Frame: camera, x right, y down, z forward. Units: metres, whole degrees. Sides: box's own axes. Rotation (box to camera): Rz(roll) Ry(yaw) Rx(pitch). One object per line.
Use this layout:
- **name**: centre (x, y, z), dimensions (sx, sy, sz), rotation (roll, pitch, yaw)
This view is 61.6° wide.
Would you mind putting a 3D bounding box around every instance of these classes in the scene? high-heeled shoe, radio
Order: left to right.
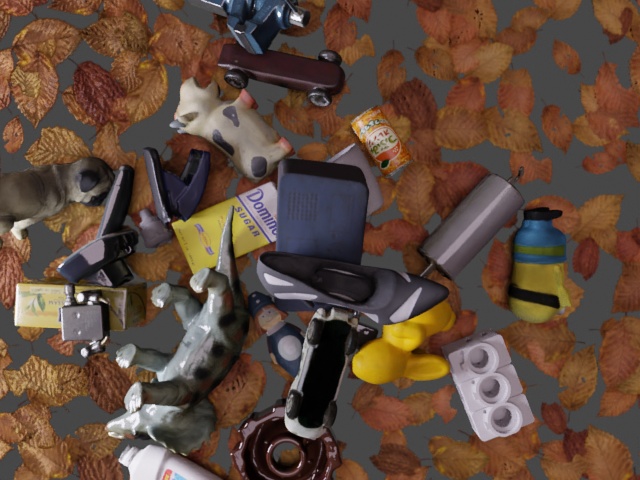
- **radio**: centre (-0.002, -0.002, 0.812), dimensions (0.131, 0.073, 0.229), rotation (2, 118, -3)
- **high-heeled shoe**: centre (0.039, 0.049, 0.734), dimensions (0.249, 0.145, 0.086), rotation (-10, 50, 24)

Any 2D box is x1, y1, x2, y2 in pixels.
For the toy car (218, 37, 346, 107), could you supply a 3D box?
- **toy car**: centre (-0.060, -0.270, 0.858), dimensions (0.202, 0.053, 0.089), rotation (11, 76, 1)

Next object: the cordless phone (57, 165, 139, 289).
- **cordless phone**: centre (-0.319, -0.027, 0.819), dimensions (0.089, 0.146, 0.184), rotation (15, 92, -6)

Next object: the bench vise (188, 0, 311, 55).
- **bench vise**: centre (-0.092, -0.414, 0.808), dimensions (0.224, 0.128, 0.240), rotation (24, 86, 26)

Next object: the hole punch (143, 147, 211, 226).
- **hole punch**: centre (-0.217, -0.089, 0.831), dimensions (0.092, 0.142, 0.115), rotation (-11, 106, -25)

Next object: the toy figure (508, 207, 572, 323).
- **toy figure**: centre (0.343, 0.040, 0.851), dimensions (0.089, 0.082, 0.180), rotation (-3, 97, 14)

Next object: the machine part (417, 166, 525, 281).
- **machine part**: centre (0.238, -0.021, 0.851), dimensions (0.079, 0.079, 0.243), rotation (42, 90, -1)

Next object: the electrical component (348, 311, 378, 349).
- **electrical component**: centre (0.065, 0.157, 0.883), dimensions (0.063, 0.021, 0.094), rotation (19, 91, 0)

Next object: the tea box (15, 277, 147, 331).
- **tea box**: centre (-0.372, 0.099, 0.847), dimensions (0.170, 0.098, 0.068), rotation (2, 91, 2)

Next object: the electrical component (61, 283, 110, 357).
- **electrical component**: centre (-0.337, 0.116, 0.776), dimensions (0.078, 0.045, 0.102), rotation (3, 91, -1)

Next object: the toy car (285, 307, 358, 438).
- **toy car**: centre (0.002, 0.201, 0.822), dimensions (0.073, 0.056, 0.201), rotation (17, 88, -9)

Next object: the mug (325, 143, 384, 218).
- **mug**: centre (0.044, -0.080, 0.850), dimensions (0.109, 0.081, 0.107), rotation (-38, 99, -3)

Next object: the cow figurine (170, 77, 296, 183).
- **cow figurine**: centre (-0.145, -0.175, 0.849), dimensions (0.127, 0.085, 0.195), rotation (-42, 95, -1)

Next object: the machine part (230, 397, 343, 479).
- **machine part**: centre (-0.053, 0.346, 0.872), dimensions (0.179, 0.056, 0.179), rotation (0, 90, 0)

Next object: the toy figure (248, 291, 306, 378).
- **toy figure**: centre (-0.065, 0.148, 0.869), dimensions (0.064, 0.058, 0.154), rotation (-35, 89, -38)

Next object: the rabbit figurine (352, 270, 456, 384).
- **rabbit figurine**: centre (0.123, 0.153, 0.839), dimensions (0.162, 0.122, 0.173), rotation (43, 77, -20)

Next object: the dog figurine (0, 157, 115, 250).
- **dog figurine**: centre (-0.428, -0.076, 0.812), dimensions (0.191, 0.172, 0.121), rotation (-22, 102, 8)

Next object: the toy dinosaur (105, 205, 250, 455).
- **toy dinosaur**: centre (-0.181, 0.162, 0.828), dimensions (0.131, 0.192, 0.404), rotation (28, 81, 41)
